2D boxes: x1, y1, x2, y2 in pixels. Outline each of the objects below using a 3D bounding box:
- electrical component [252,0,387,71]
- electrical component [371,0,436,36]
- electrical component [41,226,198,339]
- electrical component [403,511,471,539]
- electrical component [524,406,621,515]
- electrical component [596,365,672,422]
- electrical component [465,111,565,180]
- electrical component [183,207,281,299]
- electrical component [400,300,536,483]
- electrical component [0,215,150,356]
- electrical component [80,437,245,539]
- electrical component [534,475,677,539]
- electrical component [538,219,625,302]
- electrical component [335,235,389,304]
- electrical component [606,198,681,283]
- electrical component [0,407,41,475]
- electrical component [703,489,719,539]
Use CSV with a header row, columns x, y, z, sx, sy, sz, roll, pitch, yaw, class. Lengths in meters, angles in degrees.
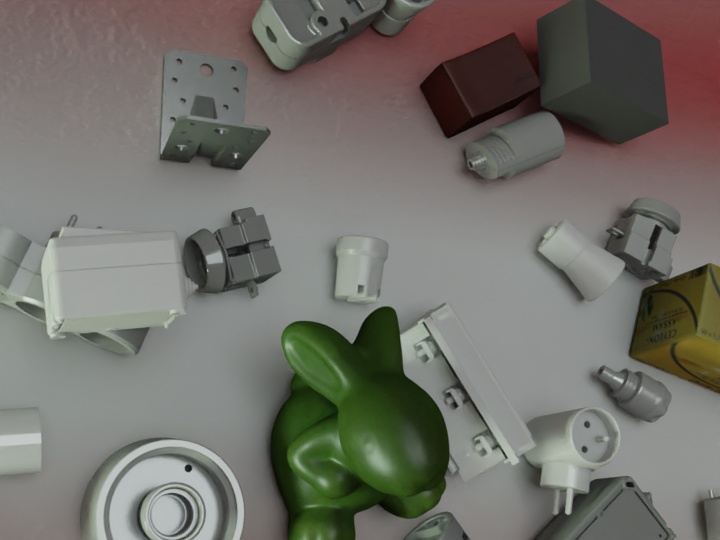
x,y,z,sx,sy,sz,roll,pitch,yaw,class
-0.034,-0.201,0.847,0.095,0.059,0.053,-33,89,-24,electrical component
0.032,-0.218,0.872,0.044,0.065,0.044,5,75,-18,electrical component
-0.153,0.005,0.691,0.096,0.062,0.061,-5,79,-22,electrical component
0.060,0.212,0.782,0.055,0.055,0.047,-41,97,-24,electrical component
0.159,0.147,0.821,0.044,0.077,0.079,15,72,-17,electrical component
0.222,0.097,0.881,0.061,0.035,0.035,30,68,-9,electrical component
0.124,-0.099,0.889,0.081,0.043,0.043,-22,85,-23,electrical component
-0.095,-0.010,0.785,0.055,0.048,0.066,-14,82,-30,electrical component
0.072,0.092,0.807,0.063,0.079,0.121,-32,89,5,electrical component
-0.202,-0.002,0.739,0.138,0.052,0.073,26,69,-13,electrical component
-0.129,0.164,0.720,0.108,0.060,0.108,5,75,-19,electrical component
0.189,0.203,0.827,0.096,0.061,0.061,-38,92,-24,electrical component
0.180,-0.011,0.890,0.065,0.044,0.044,41,67,-1,electrical component
0.000,0.000,0.821,0.040,0.040,0.046,10,79,-18,electrical component
0.243,-0.028,0.914,0.066,0.048,0.055,28,77,-11,electrical component
-0.250,0.113,0.697,0.081,0.043,0.043,-1,77,-20,electrical component
0.305,0.218,0.878,0.040,0.040,0.078,2,76,-20,electrical component
